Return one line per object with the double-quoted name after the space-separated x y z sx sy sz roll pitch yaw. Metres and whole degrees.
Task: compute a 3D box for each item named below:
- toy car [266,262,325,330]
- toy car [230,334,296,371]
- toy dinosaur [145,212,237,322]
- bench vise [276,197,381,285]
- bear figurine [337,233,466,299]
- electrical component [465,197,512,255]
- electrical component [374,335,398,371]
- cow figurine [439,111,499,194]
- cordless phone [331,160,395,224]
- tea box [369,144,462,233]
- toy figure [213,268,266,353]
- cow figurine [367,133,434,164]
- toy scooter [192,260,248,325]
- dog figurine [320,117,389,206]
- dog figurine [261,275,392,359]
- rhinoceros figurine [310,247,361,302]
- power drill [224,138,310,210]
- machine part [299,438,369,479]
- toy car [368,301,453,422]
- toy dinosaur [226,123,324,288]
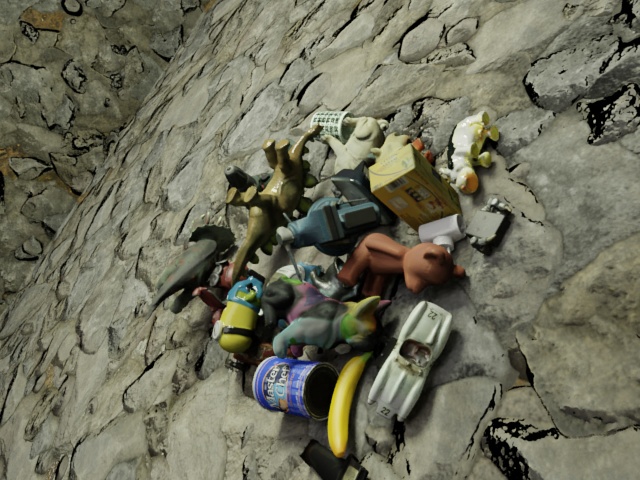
-0.062 0.111 1.160 0.109 0.102 0.161 14 74 50 "toy car"
-0.130 0.248 1.167 0.202 0.053 0.089 1 65 46 "toy car"
-0.319 0.060 1.375 0.192 0.131 0.405 -54 12 18 "toy dinosaur"
-0.006 -0.013 1.052 0.224 0.128 0.241 -29 5 -29 "bench vise"
0.149 0.058 0.970 0.196 0.120 0.132 21 82 46 "bear figurine"
0.294 -0.027 0.936 0.102 0.045 0.078 -55 39 -2 "electrical component"
0.127 0.208 0.947 0.063 0.021 0.094 -53 39 2 "electrical component"
0.277 -0.162 1.041 0.098 0.068 0.167 -5 55 51 "cow figurine"
0.052 -0.070 1.142 0.184 0.146 0.089 -28 35 27 "cordless phone"
0.179 -0.090 1.005 0.098 0.169 0.068 -27 46 29 "tea box"
-0.168 0.156 1.168 0.089 0.082 0.180 15 68 26 "toy figure"
0.175 -0.153 1.136 0.127 0.085 0.195 -27 45 22 "cow figurine"
-0.243 0.119 1.318 0.075 0.135 0.184 -11 53 43 "toy scooter"
0.099 -0.173 1.232 0.172 0.121 0.191 -34 55 28 "dog figurine"
0.017 0.130 0.993 0.219 0.108 0.191 -24 67 15 "dog figurine"
0.031 0.099 1.093 0.112 0.073 0.190 23 79 53 "rhinoceros figurine"
-0.127 -0.163 1.366 0.086 0.231 0.207 29 68 31 "power drill"
0.022 0.387 0.909 0.139 0.039 0.084 14 80 49 "machine part"
0.149 0.197 0.880 0.074 0.056 0.201 28 81 11 "toy car"
-0.115 -0.073 1.279 0.471 0.198 0.105 -56 38 -4 "toy dinosaur"
